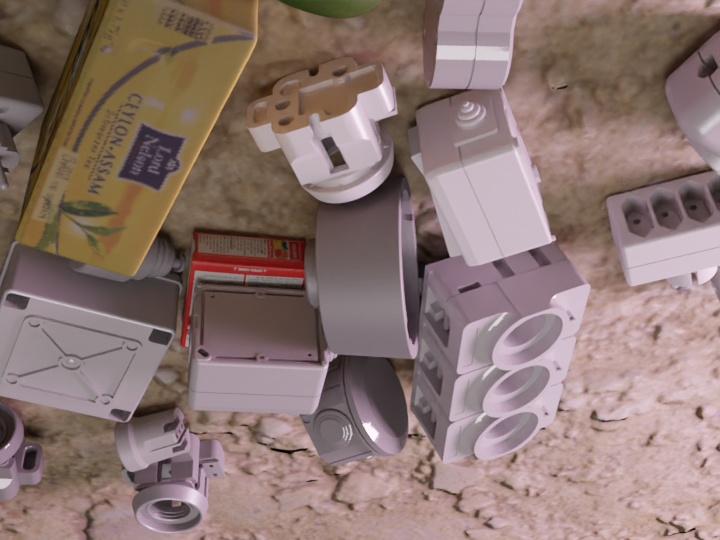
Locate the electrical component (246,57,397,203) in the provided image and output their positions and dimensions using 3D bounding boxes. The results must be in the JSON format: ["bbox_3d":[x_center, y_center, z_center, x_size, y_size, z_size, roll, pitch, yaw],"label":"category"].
[{"bbox_3d":[-0.015,-0.074,0.591,0.078,0.058,0.057,-16,133,12],"label":"electrical component"}]

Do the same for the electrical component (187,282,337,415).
[{"bbox_3d":[-0.059,0.052,0.671,0.096,0.061,0.061,4,138,-11],"label":"electrical component"}]

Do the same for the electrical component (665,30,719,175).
[{"bbox_3d":[0.220,-0.086,0.599,0.095,0.053,0.059,25,129,-27],"label":"electrical component"}]

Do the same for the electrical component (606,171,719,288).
[{"bbox_3d":[0.206,-0.015,0.678,0.083,0.047,0.075,-14,136,10],"label":"electrical component"}]

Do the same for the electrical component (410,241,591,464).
[{"bbox_3d":[0.090,0.057,0.714,0.089,0.061,0.150,-17,140,-18],"label":"electrical component"}]

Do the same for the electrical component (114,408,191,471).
[{"bbox_3d":[-0.155,0.125,0.804,0.046,0.040,0.040,-16,136,5],"label":"electrical component"}]

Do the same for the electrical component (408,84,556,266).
[{"bbox_3d":[0.066,-0.057,0.612,0.061,0.061,0.096,-18,135,14],"label":"electrical component"}]

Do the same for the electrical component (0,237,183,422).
[{"bbox_3d":[-0.184,0.039,0.697,0.109,0.056,0.108,16,133,-20],"label":"electrical component"}]

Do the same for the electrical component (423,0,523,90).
[{"bbox_3d":[0.040,-0.149,0.519,0.074,0.052,0.138,0,136,-5],"label":"electrical component"}]

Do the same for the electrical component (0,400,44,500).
[{"bbox_3d":[-0.275,0.130,0.786,0.078,0.058,0.057,4,139,-8],"label":"electrical component"}]

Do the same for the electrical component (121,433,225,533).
[{"bbox_3d":[-0.146,0.166,0.834,0.078,0.057,0.058,-8,137,4],"label":"electrical component"}]

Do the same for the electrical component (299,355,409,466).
[{"bbox_3d":[-0.003,0.095,0.755,0.051,0.080,0.080,-21,134,24],"label":"electrical component"}]

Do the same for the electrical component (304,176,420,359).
[{"bbox_3d":[0.000,0.000,0.638,0.060,0.108,0.108,-3,137,8],"label":"electrical component"}]

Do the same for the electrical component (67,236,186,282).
[{"bbox_3d":[-0.142,-0.012,0.659,0.078,0.040,0.040,16,135,-41],"label":"electrical component"}]

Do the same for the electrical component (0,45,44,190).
[{"bbox_3d":[-0.201,-0.070,0.558,0.066,0.076,0.047,-32,161,26],"label":"electrical component"}]

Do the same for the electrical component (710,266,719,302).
[{"bbox_3d":[0.265,0.004,0.707,0.062,0.048,0.048,-24,134,11],"label":"electrical component"}]
